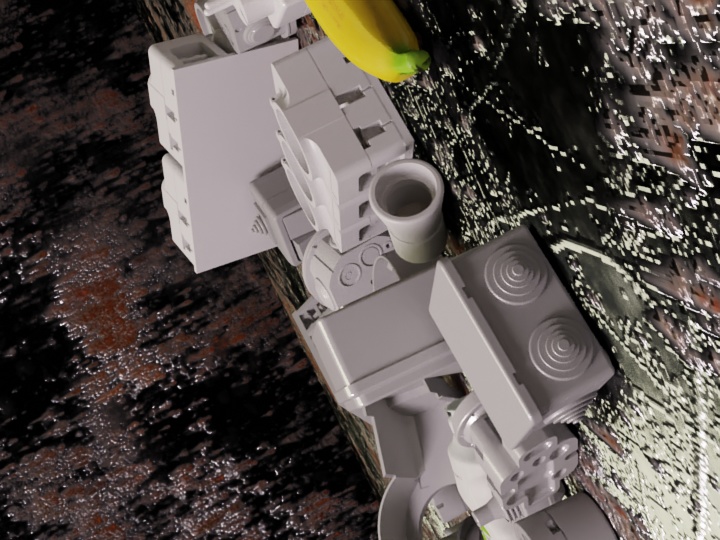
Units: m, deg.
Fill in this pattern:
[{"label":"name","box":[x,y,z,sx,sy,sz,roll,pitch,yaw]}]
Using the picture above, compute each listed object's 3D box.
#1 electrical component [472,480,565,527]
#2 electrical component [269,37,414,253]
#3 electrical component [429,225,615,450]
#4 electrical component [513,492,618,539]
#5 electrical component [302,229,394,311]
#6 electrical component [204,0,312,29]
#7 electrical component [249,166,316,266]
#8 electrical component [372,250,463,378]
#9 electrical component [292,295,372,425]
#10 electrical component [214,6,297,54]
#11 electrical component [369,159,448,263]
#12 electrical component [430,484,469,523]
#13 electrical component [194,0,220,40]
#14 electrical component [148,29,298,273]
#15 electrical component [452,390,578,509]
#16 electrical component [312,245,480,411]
[{"label":"electrical component","box":[0.103,0.151,0.715,0.035,0.061,0.035,61,172,14]},{"label":"electrical component","box":[-0.015,-0.079,0.722,0.089,0.062,0.150,61,172,15]},{"label":"electrical component","box":[0.078,0.034,0.535,0.099,0.048,0.099,61,172,16]},{"label":"electrical component","box":[0.129,0.169,0.661,0.055,0.047,0.055,61,172,14]},{"label":"electrical component","box":[0.000,0.000,0.834,0.051,0.080,0.080,41,157,57]},{"label":"electrical component","box":[-0.059,-0.172,0.646,0.047,0.077,0.066,64,172,-6]},{"label":"electrical component","box":[-0.043,-0.049,0.883,0.061,0.096,0.061,52,167,42]},{"label":"electrical component","box":[0.049,0.028,0.749,0.099,0.064,0.099,165,90,-76]},{"label":"electrical component","box":[0.006,0.081,1.034,0.089,0.061,0.150,36,-168,-36]},{"label":"electrical component","box":[-0.083,-0.204,0.797,0.080,0.051,0.080,61,172,14]},{"label":"electrical component","box":[0.033,-0.032,0.651,0.044,0.044,0.065,59,176,28]},{"label":"electrical component","box":[0.079,0.175,0.985,0.089,0.056,0.050,66,172,-22]},{"label":"electrical component","box":[-0.109,-0.198,0.953,0.108,0.060,0.108,61,172,14]},{"label":"electrical component","box":[-0.108,-0.103,0.891,0.060,0.105,0.186,43,144,44]},{"label":"electrical component","box":[0.091,0.100,0.642,0.057,0.058,0.078,54,169,35]},{"label":"electrical component","box":[0.030,0.037,0.641,0.108,0.109,0.056,116,129,-81]}]
